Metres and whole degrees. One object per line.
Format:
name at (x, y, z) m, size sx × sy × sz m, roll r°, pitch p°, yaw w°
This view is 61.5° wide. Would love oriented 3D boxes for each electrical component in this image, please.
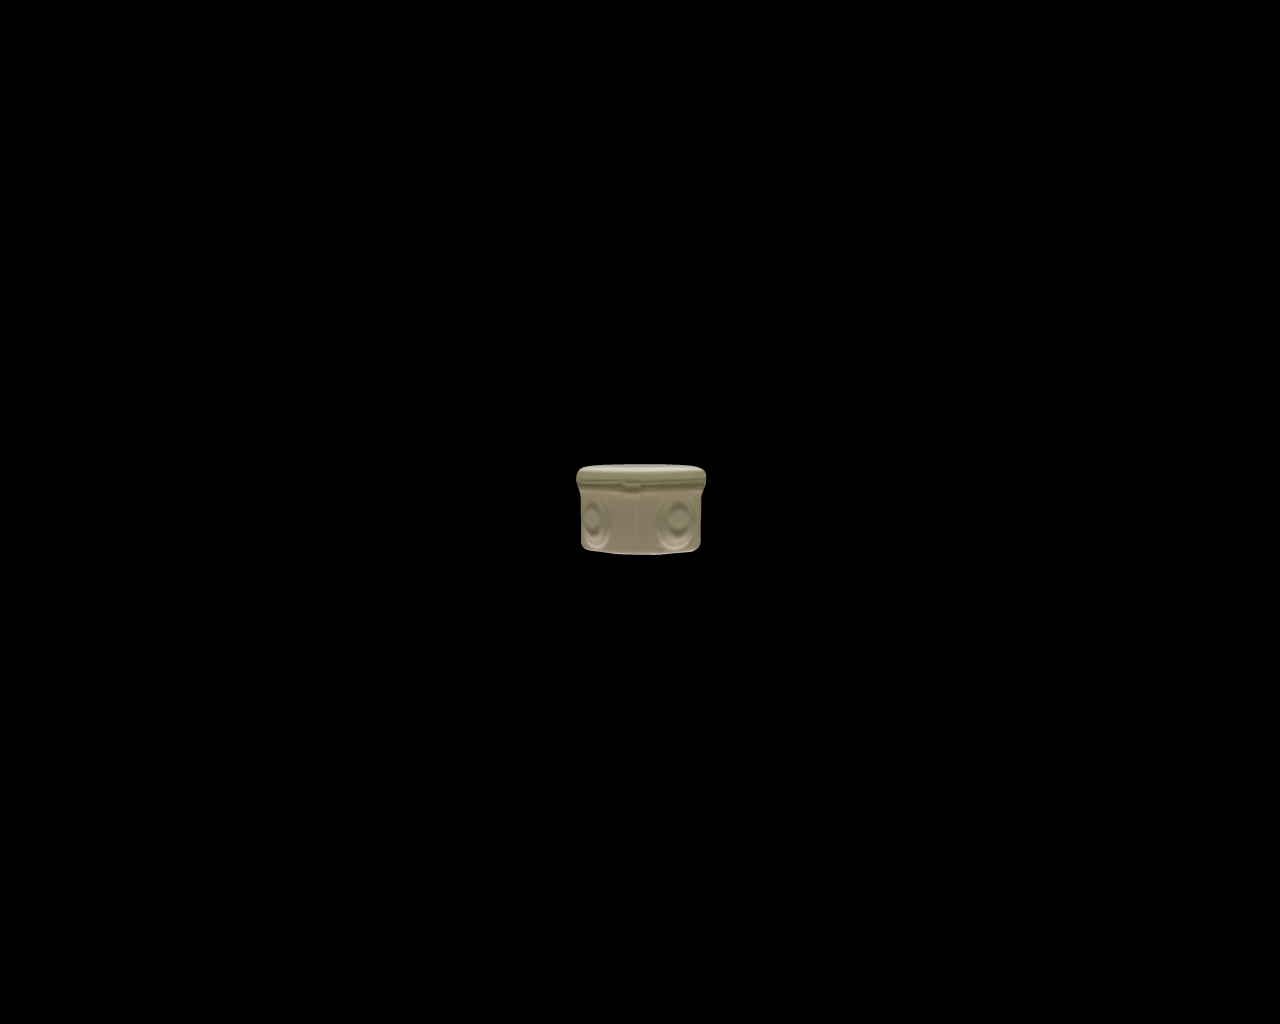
electrical component at (0.001, -0.003, 0.650) m, size 0.080 × 0.051 × 0.080 m, roll 0°, pitch 4°, yaw 0°
